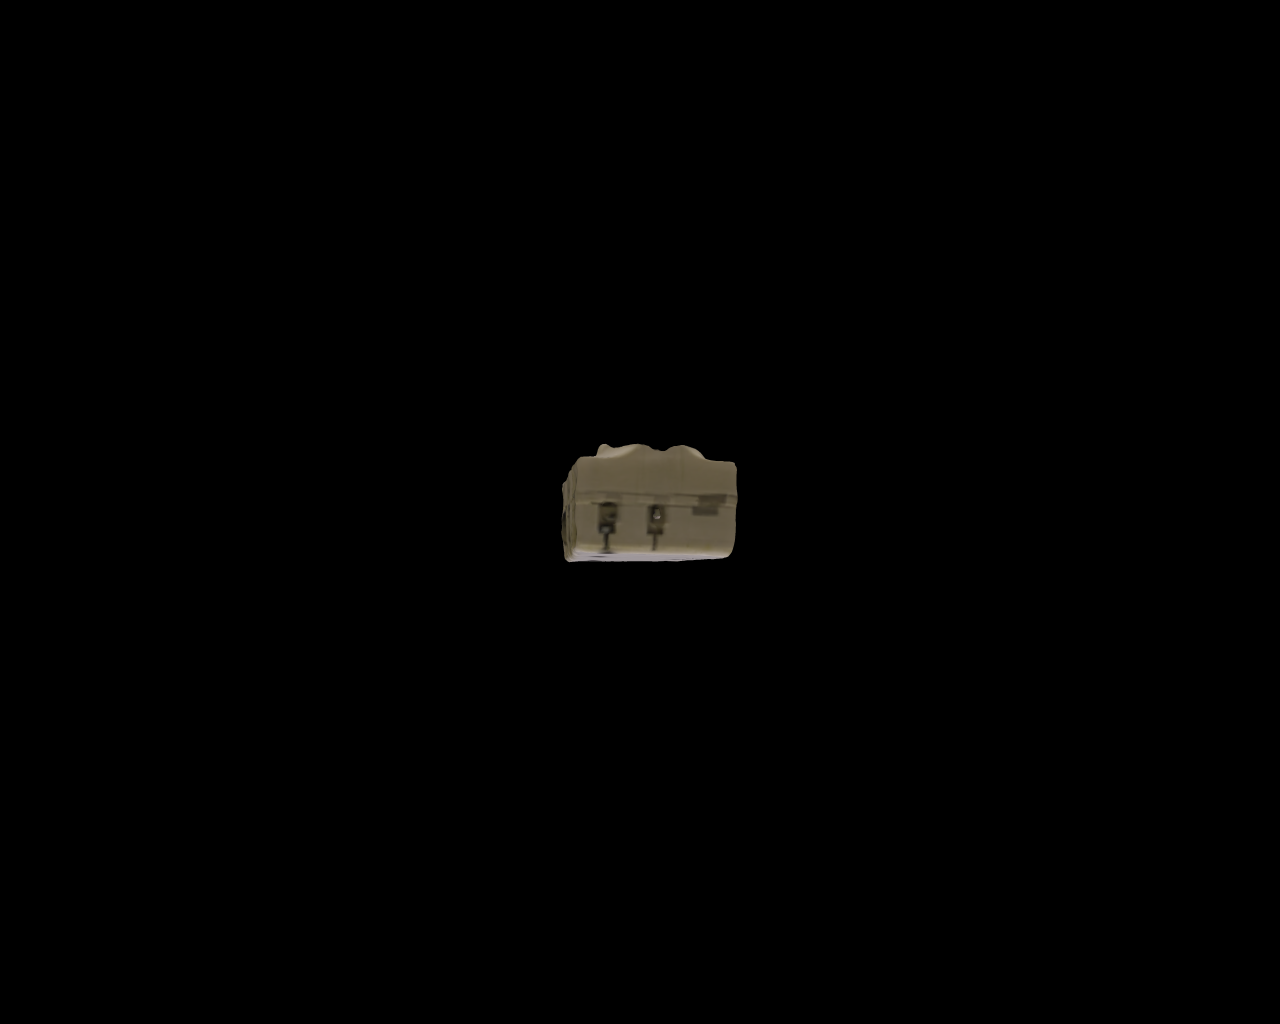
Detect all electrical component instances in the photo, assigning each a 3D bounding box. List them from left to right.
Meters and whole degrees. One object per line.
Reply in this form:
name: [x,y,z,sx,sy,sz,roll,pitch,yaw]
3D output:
electrical component: [0.001,-0.003,0.650,0.089,0.061,0.150,1,-4,-7]
